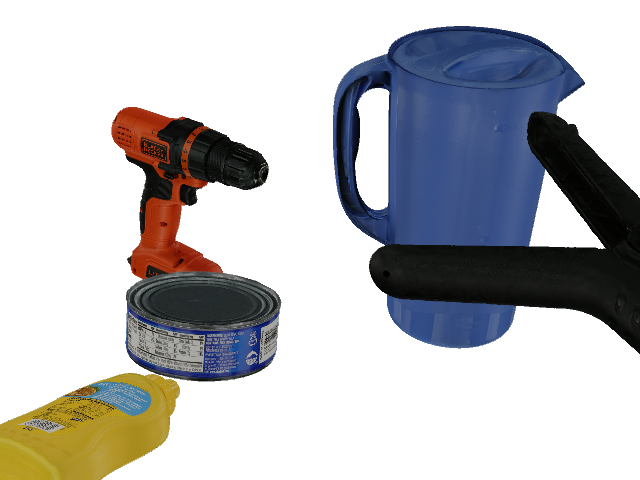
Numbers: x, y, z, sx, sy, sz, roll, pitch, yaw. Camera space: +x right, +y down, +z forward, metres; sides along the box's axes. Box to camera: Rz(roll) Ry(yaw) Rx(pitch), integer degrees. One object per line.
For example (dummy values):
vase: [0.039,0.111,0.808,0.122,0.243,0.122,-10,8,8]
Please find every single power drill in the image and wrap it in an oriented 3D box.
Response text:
power drill: [-0.134,-0.034,1.098,0.185,0.188,0.057,22,33,28]

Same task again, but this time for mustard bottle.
mustard bottle: [-0.178,0.150,0.855,0.096,0.058,0.191,6,16,30]

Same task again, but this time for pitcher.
pitcher: [0.102,-0.039,0.849,0.149,0.243,0.144,24,36,33]

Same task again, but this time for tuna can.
tuna can: [-0.066,0.047,0.595,0.086,0.034,0.086,4,17,-2]

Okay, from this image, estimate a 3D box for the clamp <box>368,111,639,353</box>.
clamp: [0.138,0.016,0.489,0.210,0.036,0.164,32,49,32]

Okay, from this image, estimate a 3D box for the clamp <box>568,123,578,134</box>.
clamp: [0.171,-0.088,1.087,0.120,0.039,0.171,29,55,29]
